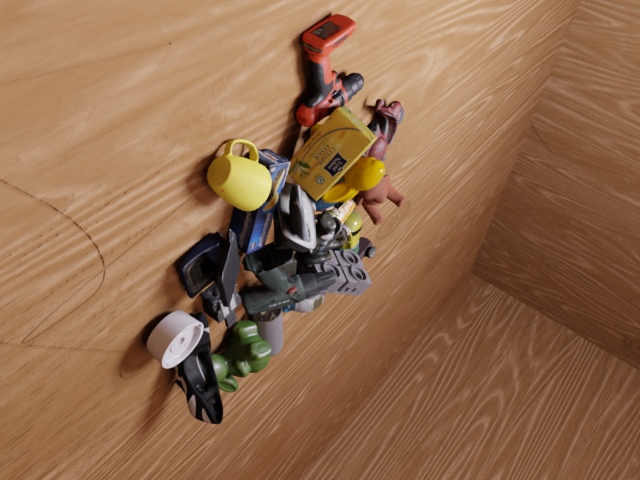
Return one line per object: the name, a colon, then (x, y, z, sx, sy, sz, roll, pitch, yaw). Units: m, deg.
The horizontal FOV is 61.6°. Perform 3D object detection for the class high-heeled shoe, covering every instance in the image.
high-heeled shoe: (-0.244, 0.281, 1.146, 0.086, 0.145, 0.248, -27, 144, -51)

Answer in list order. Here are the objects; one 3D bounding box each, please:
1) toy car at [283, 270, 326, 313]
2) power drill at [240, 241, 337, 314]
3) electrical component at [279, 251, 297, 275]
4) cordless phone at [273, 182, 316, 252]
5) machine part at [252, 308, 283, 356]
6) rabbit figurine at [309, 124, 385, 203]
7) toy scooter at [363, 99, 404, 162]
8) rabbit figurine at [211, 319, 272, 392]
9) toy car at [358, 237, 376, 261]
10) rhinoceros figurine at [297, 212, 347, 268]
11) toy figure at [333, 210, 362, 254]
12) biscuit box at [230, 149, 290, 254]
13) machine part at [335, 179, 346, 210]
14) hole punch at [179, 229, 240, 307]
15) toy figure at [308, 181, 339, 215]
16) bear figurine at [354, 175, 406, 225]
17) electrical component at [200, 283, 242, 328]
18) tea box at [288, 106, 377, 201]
toy car: (-0.039, 0.137, 1.425, 0.162, 0.103, 0.109, -39, 150, -40)
power drill: (-0.080, 0.077, 1.213, 0.232, 0.086, 0.207, -21, 150, -5)
electrical component: (-0.088, 0.061, 1.312, 0.078, 0.045, 0.102, -18, 141, -13)
cordless phone: (-0.054, -0.072, 1.074, 0.184, 0.089, 0.146, 92, -7, -59)
machine part: (-0.133, 0.224, 1.379, 0.079, 0.079, 0.243, -41, 151, -33)
rabbit figurine: (0.052, -0.155, 1.151, 0.122, 0.173, 0.162, -8, 122, -65)
toy scooter: (0.138, -0.269, 1.301, 0.184, 0.075, 0.135, -60, 157, -1)
rabbit figurine: (-0.221, 0.287, 1.283, 0.170, 0.121, 0.159, -17, 144, -31)
toy car: (0.082, 0.069, 1.588, 0.202, 0.089, 0.053, -48, 151, -23)
rhinoceros figurine: (-0.003, -0.004, 1.260, 0.112, 0.073, 0.190, -16, 158, -27)
toy figure: (0.073, -0.007, 1.492, 0.089, 0.082, 0.180, -55, 155, -34)
biscuit box: (-0.123, -0.073, 1.048, 0.059, 0.063, 0.202, -23, 138, -51)
machine part: (0.046, -0.144, 1.314, 0.084, 0.039, 0.138, -43, 145, -40)
hole punch: (-0.208, 0.053, 1.036, 0.142, 0.092, 0.116, 86, 14, -50)
toy figure: (-0.015, -0.084, 1.235, 0.154, 0.064, 0.057, -30, 167, -17)
bear figurine: (0.151, -0.120, 1.403, 0.120, 0.132, 0.196, -41, 178, 3)
electrical component: (-0.209, 0.137, 1.159, 0.075, 0.048, 0.119, -45, 154, -26)
tea box: (0.020, -0.172, 1.073, 0.169, 0.098, 0.068, -47, 180, 22)
